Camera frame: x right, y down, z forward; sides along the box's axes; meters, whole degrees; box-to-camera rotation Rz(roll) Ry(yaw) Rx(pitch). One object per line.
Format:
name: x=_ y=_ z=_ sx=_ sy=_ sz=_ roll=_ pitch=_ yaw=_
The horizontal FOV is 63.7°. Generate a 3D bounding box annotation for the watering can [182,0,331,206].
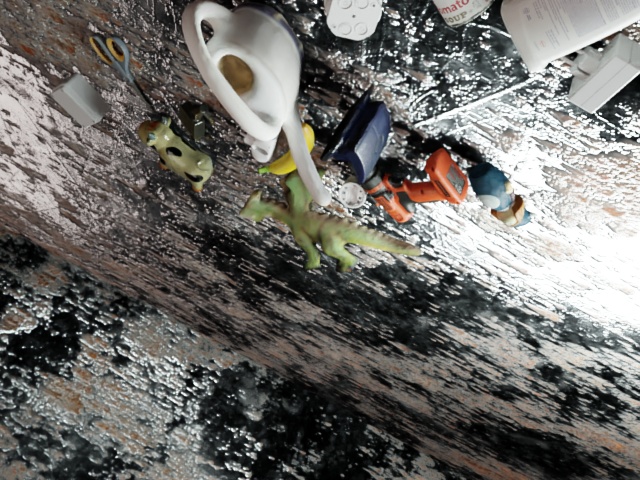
watering can: x=-0.076 y=-0.226 z=0.800 sx=0.103 sy=0.230 sz=0.342 roll=-20 pitch=127 yaw=30

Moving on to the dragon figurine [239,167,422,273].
dragon figurine: x=0.003 y=-0.057 z=1.126 sx=0.409 sy=0.125 sz=0.238 roll=-3 pitch=130 yaw=29
